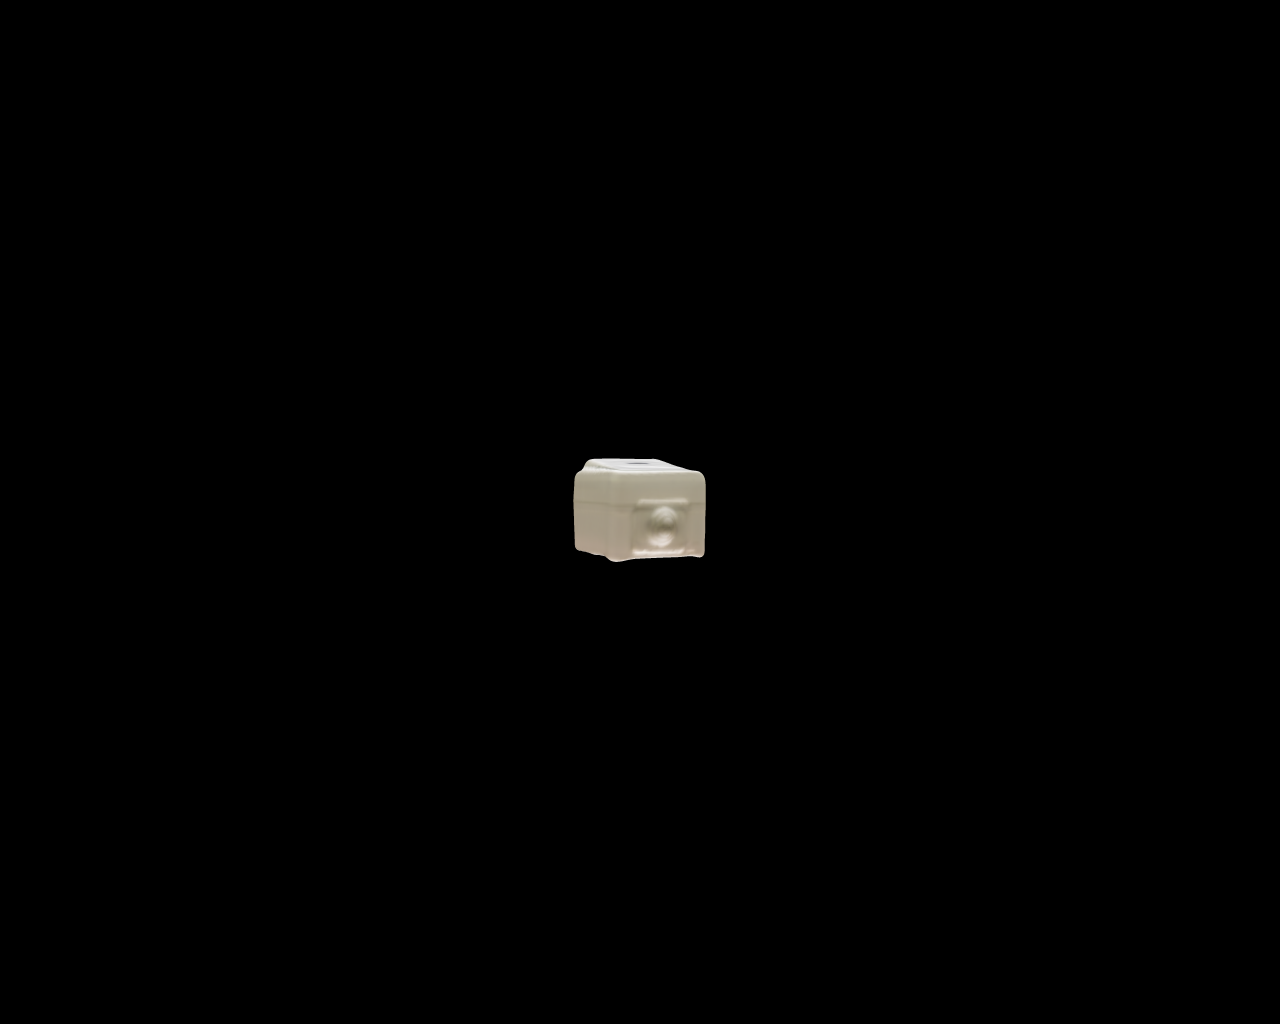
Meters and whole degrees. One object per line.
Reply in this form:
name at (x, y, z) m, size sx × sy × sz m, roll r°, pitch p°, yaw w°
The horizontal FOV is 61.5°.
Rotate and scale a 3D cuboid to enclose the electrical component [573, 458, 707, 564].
electrical component at (0.001, -0.003, 0.650) m, size 0.062 × 0.061 × 0.096 m, roll -1°, pitch 3°, yaw -19°
